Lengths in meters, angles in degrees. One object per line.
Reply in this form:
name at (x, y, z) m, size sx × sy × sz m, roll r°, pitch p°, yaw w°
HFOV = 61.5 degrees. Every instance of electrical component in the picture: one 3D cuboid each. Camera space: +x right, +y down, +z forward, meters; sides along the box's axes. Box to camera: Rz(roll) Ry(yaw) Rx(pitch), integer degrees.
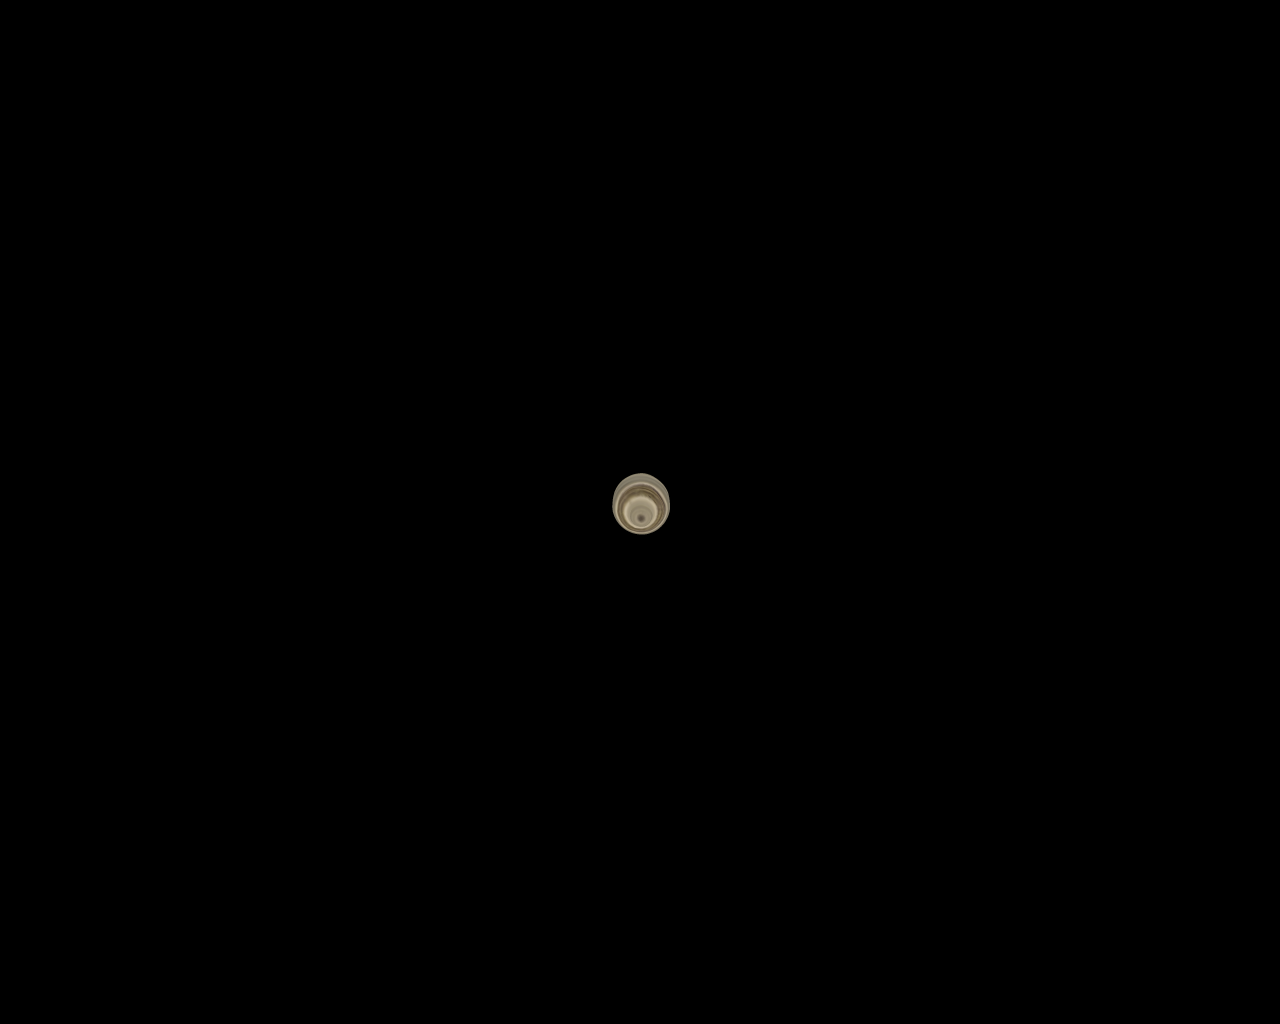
electrical component at (0.001, -0.003, 0.650) m, size 0.035 × 0.035 × 0.061 m, roll 0°, pitch 12°, yaw 0°
